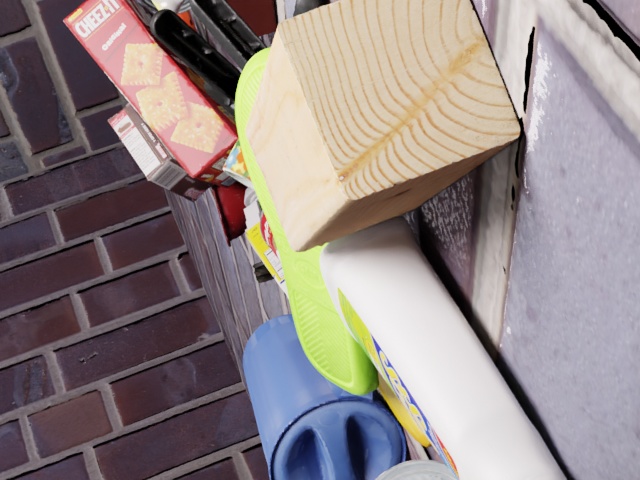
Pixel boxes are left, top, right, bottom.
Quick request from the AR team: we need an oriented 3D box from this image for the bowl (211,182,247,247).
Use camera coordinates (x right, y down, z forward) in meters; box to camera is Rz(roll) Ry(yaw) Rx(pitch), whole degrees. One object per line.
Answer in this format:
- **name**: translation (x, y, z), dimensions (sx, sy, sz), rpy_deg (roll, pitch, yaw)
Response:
- **bowl**: translation (-0.107, -0.075, 1.300), dimensions (0.162, 0.055, 0.162), rpy_deg (165, 90, -87)

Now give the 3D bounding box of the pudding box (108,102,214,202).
- **pudding box**: translation (-0.174, -0.096, 1.180), dimensions (0.090, 0.039, 0.113), rpy_deg (53, -173, 21)

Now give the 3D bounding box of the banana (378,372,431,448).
- **banana**: translation (0.047, 0.069, 0.849), dimensions (0.070, 0.037, 0.198), rpy_deg (-159, 50, -78)

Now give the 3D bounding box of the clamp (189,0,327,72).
- **clamp**: translation (-0.035, -0.121, 0.797), dimensions (0.120, 0.039, 0.171), rpy_deg (23, 139, 35)

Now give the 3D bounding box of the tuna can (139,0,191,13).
- **tuna can**: translation (-0.162, -0.286, 1.135), dimensions (0.034, 0.086, 0.086), rpy_deg (-125, 18, -60)

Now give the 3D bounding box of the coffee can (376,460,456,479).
- **coffee can**: translation (0.073, 0.233, 0.843), dimensions (0.140, 0.102, 0.103), rpy_deg (101, 148, -72)

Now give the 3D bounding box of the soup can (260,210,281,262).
- **soup can**: translation (-0.006, 0.001, 0.914), dimensions (0.102, 0.068, 0.068), rpy_deg (-130, 22, -61)

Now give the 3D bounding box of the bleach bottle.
- **bleach bottle**: translation (0.083, 0.096, 0.635), dimensions (0.251, 0.068, 0.102), rpy_deg (57, 172, 45)

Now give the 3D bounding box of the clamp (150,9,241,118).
- **clamp**: translation (-0.072, -0.132, 0.938), dimensions (0.164, 0.036, 0.210), rpy_deg (35, 176, -3)

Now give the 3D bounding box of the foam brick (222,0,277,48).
- **foam brick**: translation (-0.070, -0.209, 0.888), dimensions (0.078, 0.053, 0.051), rpy_deg (87, 160, -59)

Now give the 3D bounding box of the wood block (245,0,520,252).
- **wood block**: translation (0.022, -0.059, 0.579), dimensions (0.206, 0.090, 0.090), rpy_deg (139, 109, -79)

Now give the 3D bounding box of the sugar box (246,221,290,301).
- **sugar box**: translation (-0.011, 0.043, 1.025), dimensions (0.093, 0.048, 0.176), rpy_deg (51, 177, -28)

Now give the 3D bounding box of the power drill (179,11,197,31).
- **power drill**: translation (-0.158, -0.237, 1.290), dimensions (0.184, 0.057, 0.187), rpy_deg (-142, 33, -71)

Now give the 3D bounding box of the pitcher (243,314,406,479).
- **pitcher**: translation (-0.005, 0.160, 1.100), dimensions (0.145, 0.149, 0.243), rpy_deg (57, 179, -24)

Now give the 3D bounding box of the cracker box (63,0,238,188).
- **cracker box**: translation (-0.157, -0.160, 1.142), dimensions (0.214, 0.072, 0.164), rpy_deg (51, -174, 6)
